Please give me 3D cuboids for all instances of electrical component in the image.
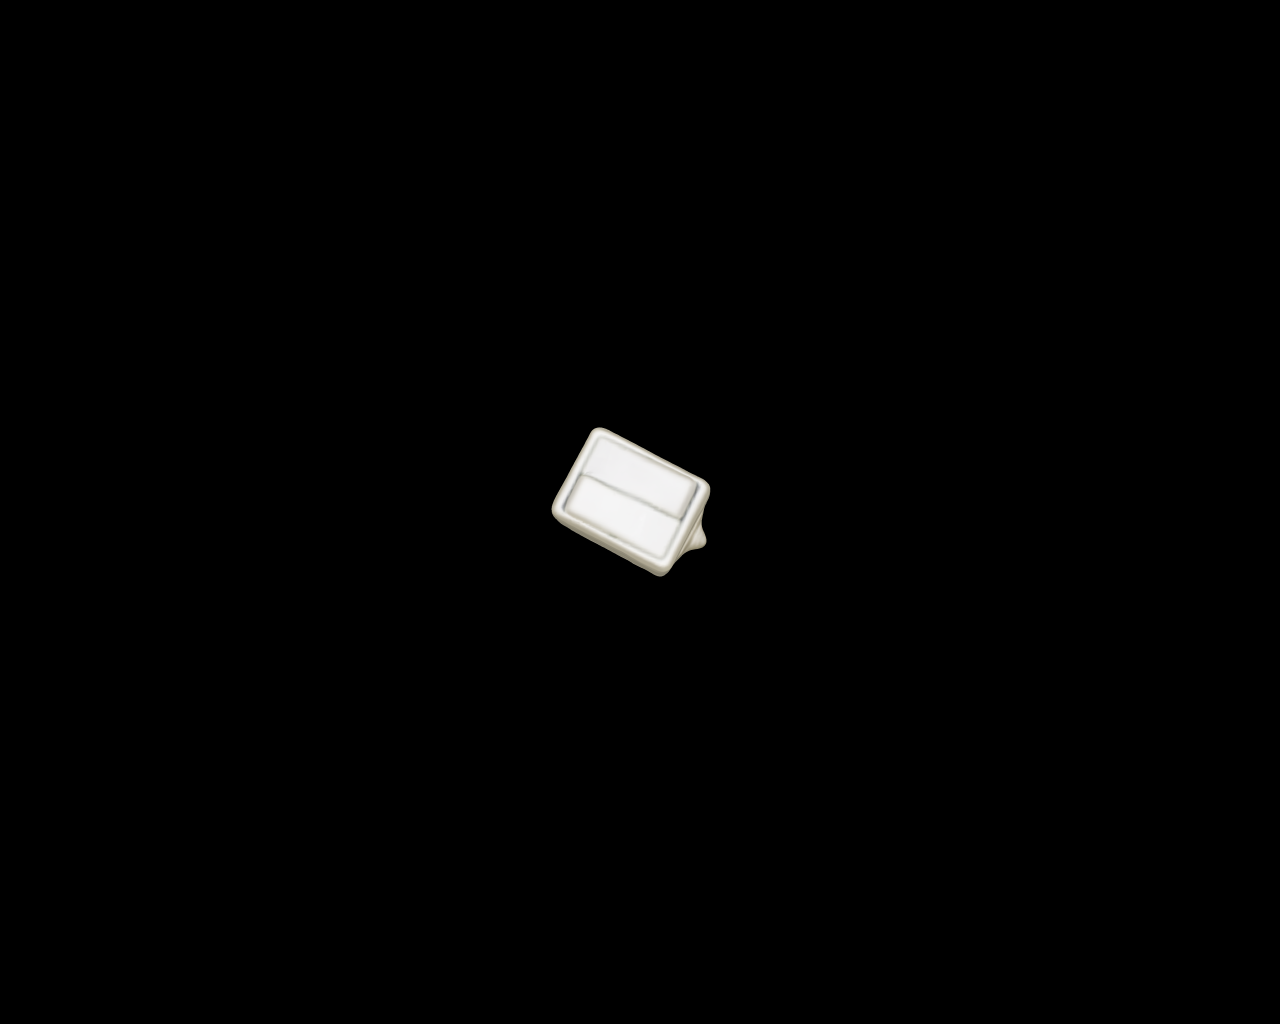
[{"bbox_3d":[0.001,-0.003,0.650,0.096,0.062,0.061,28,-7,4],"label":"electrical component"}]
